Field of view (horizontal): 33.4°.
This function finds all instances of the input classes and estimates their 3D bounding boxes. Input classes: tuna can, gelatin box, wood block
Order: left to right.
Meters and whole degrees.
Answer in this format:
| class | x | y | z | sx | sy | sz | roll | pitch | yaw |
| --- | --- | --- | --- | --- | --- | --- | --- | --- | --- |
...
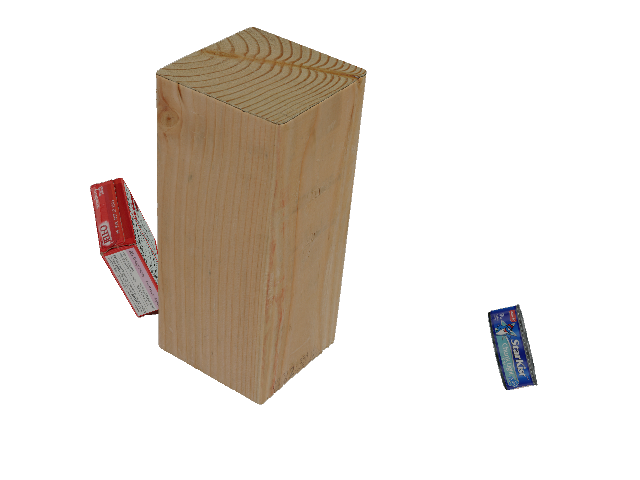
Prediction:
| class | x | y | z | sx | sy | sz | roll | pitch | yaw |
| --- | --- | --- | --- | --- | --- | --- | --- | --- | --- |
| gelatin box | -0.152 | 0.006 | 0.845 | 0.030 | 0.073 | 0.089 | -18 | -39 | 0 |
| wood block | -0.041 | -0.013 | 0.668 | 0.091 | 0.206 | 0.090 | 26 | 40 | 26 |
| tuna can | 0.200 | 0.112 | 1.111 | 0.034 | 0.086 | 0.086 | -13 | -3 | 11 |

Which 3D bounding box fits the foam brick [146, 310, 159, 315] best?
| class | x | y | z | sx | sy | sz | roll | pitch | yaw |
| --- | --- | --- | --- | --- | --- | --- | --- | --- | --- |
| foam brick | -0.153 | 0.041 | 1.103 | 0.078 | 0.051 | 0.053 | -6 | 21 | -20 |
